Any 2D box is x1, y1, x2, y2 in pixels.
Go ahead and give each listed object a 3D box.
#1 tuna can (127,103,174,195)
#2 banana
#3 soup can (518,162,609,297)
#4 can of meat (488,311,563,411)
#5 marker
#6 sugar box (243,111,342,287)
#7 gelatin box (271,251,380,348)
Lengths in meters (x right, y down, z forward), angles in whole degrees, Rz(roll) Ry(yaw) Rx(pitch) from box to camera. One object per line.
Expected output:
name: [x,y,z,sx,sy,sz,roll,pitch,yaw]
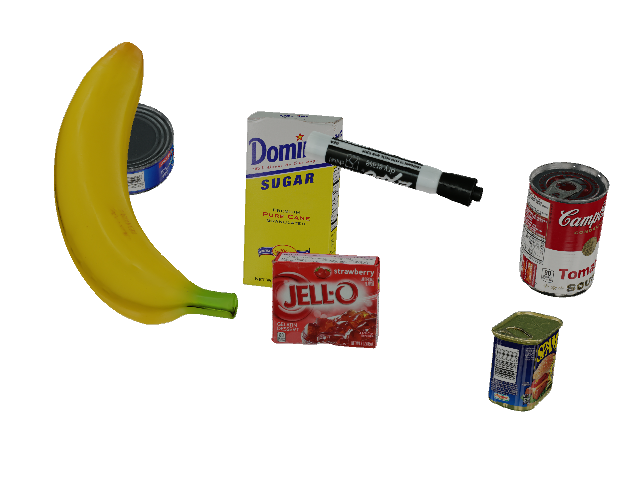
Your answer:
tuna can: [-0.170,-0.080,0.929,0.086,0.086,0.034,0,-41,-4]
banana: [-0.103,-0.027,0.551,0.069,0.198,0.037,-12,-35,-18]
soup can: [0.215,-0.009,0.949,0.068,0.102,0.068,0,32,0]
can of meat: [0.227,0.134,1.188,0.058,0.084,0.101,12,16,29]
marker: [0.048,-0.047,0.705,0.121,0.020,0.020,18,4,13]
sugar box: [-0.029,-0.039,1.086,0.093,0.176,0.048,5,16,13]
gelatin box: [0.004,0.049,0.888,0.089,0.073,0.030,3,16,7]
